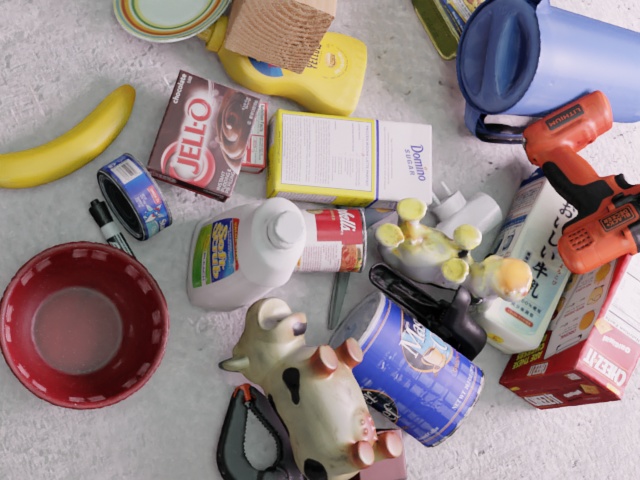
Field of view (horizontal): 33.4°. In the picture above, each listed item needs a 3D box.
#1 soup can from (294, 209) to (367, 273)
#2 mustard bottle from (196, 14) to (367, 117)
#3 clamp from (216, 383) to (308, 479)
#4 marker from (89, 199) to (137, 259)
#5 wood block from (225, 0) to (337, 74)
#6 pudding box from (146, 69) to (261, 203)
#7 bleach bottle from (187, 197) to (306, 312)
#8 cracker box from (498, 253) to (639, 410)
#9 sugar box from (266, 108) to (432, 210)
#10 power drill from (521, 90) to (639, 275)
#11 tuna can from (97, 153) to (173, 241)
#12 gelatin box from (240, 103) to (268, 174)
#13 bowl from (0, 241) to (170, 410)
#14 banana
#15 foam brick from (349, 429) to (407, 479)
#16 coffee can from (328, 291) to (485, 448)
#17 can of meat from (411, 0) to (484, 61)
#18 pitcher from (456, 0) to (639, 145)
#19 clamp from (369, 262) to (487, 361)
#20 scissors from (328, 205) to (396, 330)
[{"bbox_3d":[-0.007,0.001,1.116,0.102,0.068,0.068,0,79,-8],"label":"soup can"},{"bbox_3d":[-0.047,-0.201,1.157,0.191,0.058,0.096,18,67,-15],"label":"mustard bottle"},{"bbox_3d":[-0.039,0.246,1.079,0.164,0.036,0.210,-8,79,-20],"label":"clamp"},{"bbox_3d":[-0.200,0.012,1.080,0.020,0.020,0.121,-30,90,-22],"label":"marker"},{"bbox_3d":[-0.035,-0.288,1.123,0.090,0.091,0.206,17,51,-15],"label":"wood block"},{"bbox_3d":[-0.120,-0.105,1.089,0.090,0.039,0.113,19,74,-12],"label":"pudding box"},{"bbox_3d":[-0.065,0.005,1.004,0.068,0.251,0.102,11,75,-17],"label":"bleach bottle"},{"bbox_3d":[0.302,0.077,1.168,0.072,0.164,0.213,33,70,-8],"label":"cracker box"},{"bbox_3d":[0.032,-0.085,1.153,0.176,0.048,0.093,6,76,-16],"label":"sugar box"},{"bbox_3d":[0.310,-0.071,1.123,0.184,0.057,0.188,-27,50,7],"label":"power drill"},{"bbox_3d":[-0.185,-0.042,1.061,0.033,0.086,0.086,-35,92,-21],"label":"tuna can"},{"bbox_3d":[-0.101,-0.112,1.135,0.089,0.030,0.073,4,77,-17],"label":"gelatin box"},{"bbox_3d":[-0.231,0.085,1.035,0.162,0.055,0.162,4,78,-19],"label":"bowl"},{"bbox_3d":[-0.264,-0.097,1.070,0.197,0.037,0.069,-24,89,-22],"label":"banana"},{"bbox_3d":[0.049,0.222,1.094,0.053,0.078,0.051,-2,81,-20],"label":"foam brick"},{"bbox_3d":[0.085,0.135,1.111,0.140,0.103,0.102,37,69,-9],"label":"coffee can"},{"bbox_3d":[0.165,-0.271,1.249,0.083,0.057,0.102,-29,89,-20],"label":"can of meat"},{"bbox_3d":[0.281,-0.189,1.226,0.242,0.149,0.145,3,80,-34],"label":"pitcher"},{"bbox_3d":[0.136,0.083,1.125,0.171,0.120,0.039,42,75,-38],"label":"clamp"},{"bbox_3d":[0.051,-0.001,1.173,0.096,0.016,0.202,1,78,-16],"label":"scissors"}]
